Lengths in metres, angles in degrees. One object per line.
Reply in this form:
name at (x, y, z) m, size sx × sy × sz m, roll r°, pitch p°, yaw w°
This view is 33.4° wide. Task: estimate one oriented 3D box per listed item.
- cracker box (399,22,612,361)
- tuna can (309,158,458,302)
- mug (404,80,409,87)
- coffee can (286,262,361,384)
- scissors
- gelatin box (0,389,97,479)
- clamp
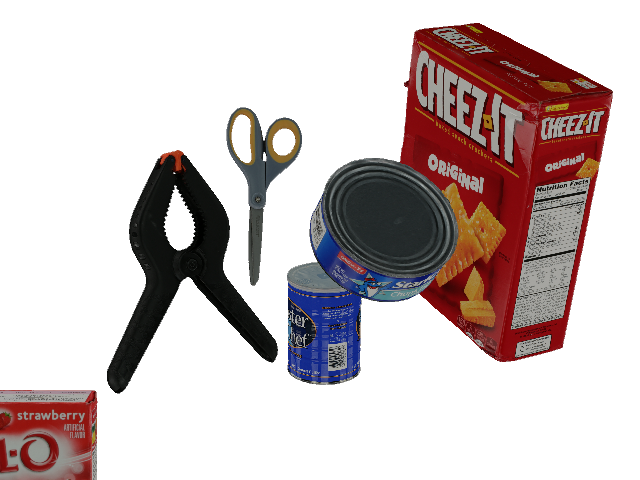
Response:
cracker box at (0.127, -0.039, 0.820) m, size 0.072 × 0.214 × 0.164 m, roll -12°, pitch 32°, yaw -25°
tuna can at (0.037, -0.006, 0.643) m, size 0.086 × 0.086 × 0.034 m, roll 0°, pitch -34°, yaw -21°
mug at (0.137, -0.108, 1.005) m, size 0.117 × 0.081 × 0.093 m, roll 3°, pitch 16°, yaw 11°
coffee can at (0.005, 0.112, 1.460) m, size 0.103 × 0.140 × 0.103 m, roll 0°, pitch 19°, yaw 0°
scissors at (-0.055, -0.056, 1.210) m, size 0.096 × 0.202 × 0.016 m, roll -12°, pitch -7°, yaw -15°
gelatin box at (-0.158, 0.113, 0.535) m, size 0.089 × 0.073 × 0.030 m, roll 1°, pitch 6°, yaw -4°
clamp at (-0.112, 0.026, 0.954) m, size 0.164 × 0.210 × 0.036 m, roll 0°, pitch -2°, yaw -33°
